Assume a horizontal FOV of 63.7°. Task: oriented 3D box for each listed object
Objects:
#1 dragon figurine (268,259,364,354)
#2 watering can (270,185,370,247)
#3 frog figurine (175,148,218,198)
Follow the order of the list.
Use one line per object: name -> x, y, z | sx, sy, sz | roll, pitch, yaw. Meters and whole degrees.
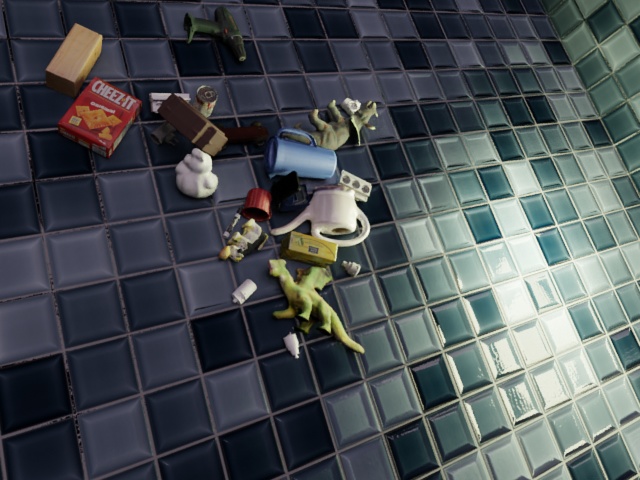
dragon figurine -> -0.008, 0.188, 1.666 | 0.407, 0.120, 0.248 | 30, 52, -19
watering can -> 0.005, -0.090, 1.784 | 0.347, 0.102, 0.229 | 6, 65, -12
frog figurine -> -0.384, -0.206, 1.621 | 0.137, 0.157, 0.125 | 34, 60, -8
